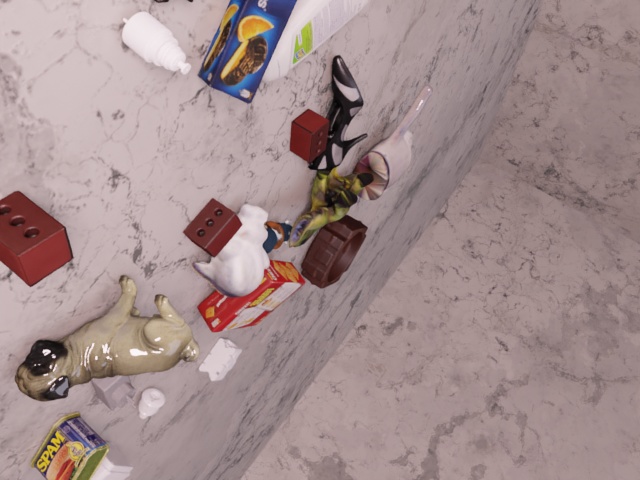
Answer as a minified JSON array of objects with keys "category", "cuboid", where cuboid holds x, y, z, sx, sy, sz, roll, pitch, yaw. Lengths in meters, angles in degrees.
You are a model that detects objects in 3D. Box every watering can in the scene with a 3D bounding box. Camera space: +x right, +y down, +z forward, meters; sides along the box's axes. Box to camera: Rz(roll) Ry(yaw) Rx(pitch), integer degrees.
[{"category":"watering can","cuboid":[0.190,-0.238,1.378,0.228,0.105,0.339,-41,157,-42]}]

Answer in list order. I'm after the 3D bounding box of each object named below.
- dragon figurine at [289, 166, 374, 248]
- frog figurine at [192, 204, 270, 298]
[{"category":"dragon figurine","cuboid":[0.004,-0.059,1.182,0.418,0.122,0.237,-49,171,-40]},{"category":"frog figurine","cuboid":[-0.136,0.021,0.934,0.159,0.125,0.135,-46,143,6]}]
